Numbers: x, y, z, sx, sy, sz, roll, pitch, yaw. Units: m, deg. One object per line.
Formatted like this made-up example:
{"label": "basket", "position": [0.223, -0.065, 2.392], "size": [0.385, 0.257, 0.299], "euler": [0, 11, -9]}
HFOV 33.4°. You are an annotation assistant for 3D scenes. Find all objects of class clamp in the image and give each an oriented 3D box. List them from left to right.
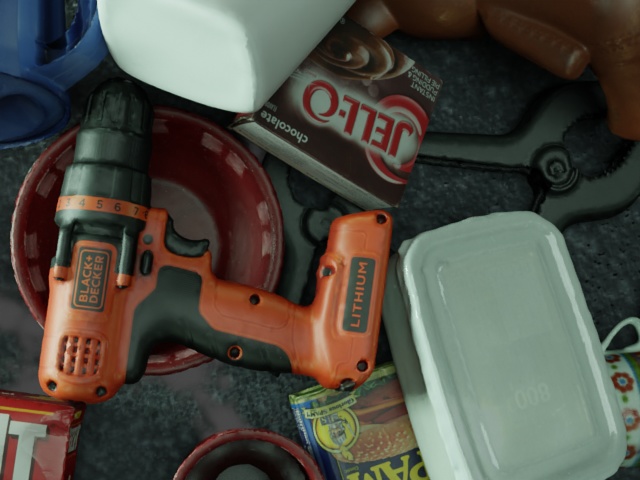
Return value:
{"label": "clamp", "position": [-0.004, 0.001, 0.678], "size": [0.120, 0.039, 0.171], "euler": [-23, 81, -12]}
{"label": "clamp", "position": [0.141, -0.050, 0.704], "size": [0.210, 0.036, 0.164], "euler": [-38, 91, -6]}

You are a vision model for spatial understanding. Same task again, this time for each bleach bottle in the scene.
{"label": "bleach bottle", "position": [-0.010, -0.175, 0.600], "size": [0.103, 0.068, 0.250], "euler": [22, 53, 19]}

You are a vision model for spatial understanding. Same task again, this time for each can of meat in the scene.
{"label": "can of meat", "position": [0.039, 0.122, 0.664], "size": [0.102, 0.057, 0.084], "euler": [-17, 85, -10]}

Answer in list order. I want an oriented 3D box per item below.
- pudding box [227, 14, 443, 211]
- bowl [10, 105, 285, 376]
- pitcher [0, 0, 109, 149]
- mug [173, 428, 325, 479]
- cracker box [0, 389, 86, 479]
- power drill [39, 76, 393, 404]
{"label": "pudding box", "position": [0.011, -0.081, 0.641], "size": [0.113, 0.039, 0.090], "euler": [28, 71, -24]}
{"label": "bowl", "position": [-0.104, 0.002, 0.655], "size": [0.162, 0.055, 0.162], "euler": [1, 85, -8]}
{"label": "pitcher", "position": [-0.200, -0.182, 0.611], "size": [0.149, 0.145, 0.243], "euler": [3, 75, -21]}
{"label": "mug", "position": [-0.056, 0.162, 0.633], "size": [0.117, 0.081, 0.093], "euler": [-30, 90, -10]}
{"label": "cracker box", "position": [-0.234, 0.189, 0.611], "size": [0.164, 0.072, 0.213], "euler": [9, 83, -7]}
{"label": "power drill", "position": [-0.057, 0.008, 0.605], "size": [0.187, 0.057, 0.184], "euler": [8, 83, -5]}
